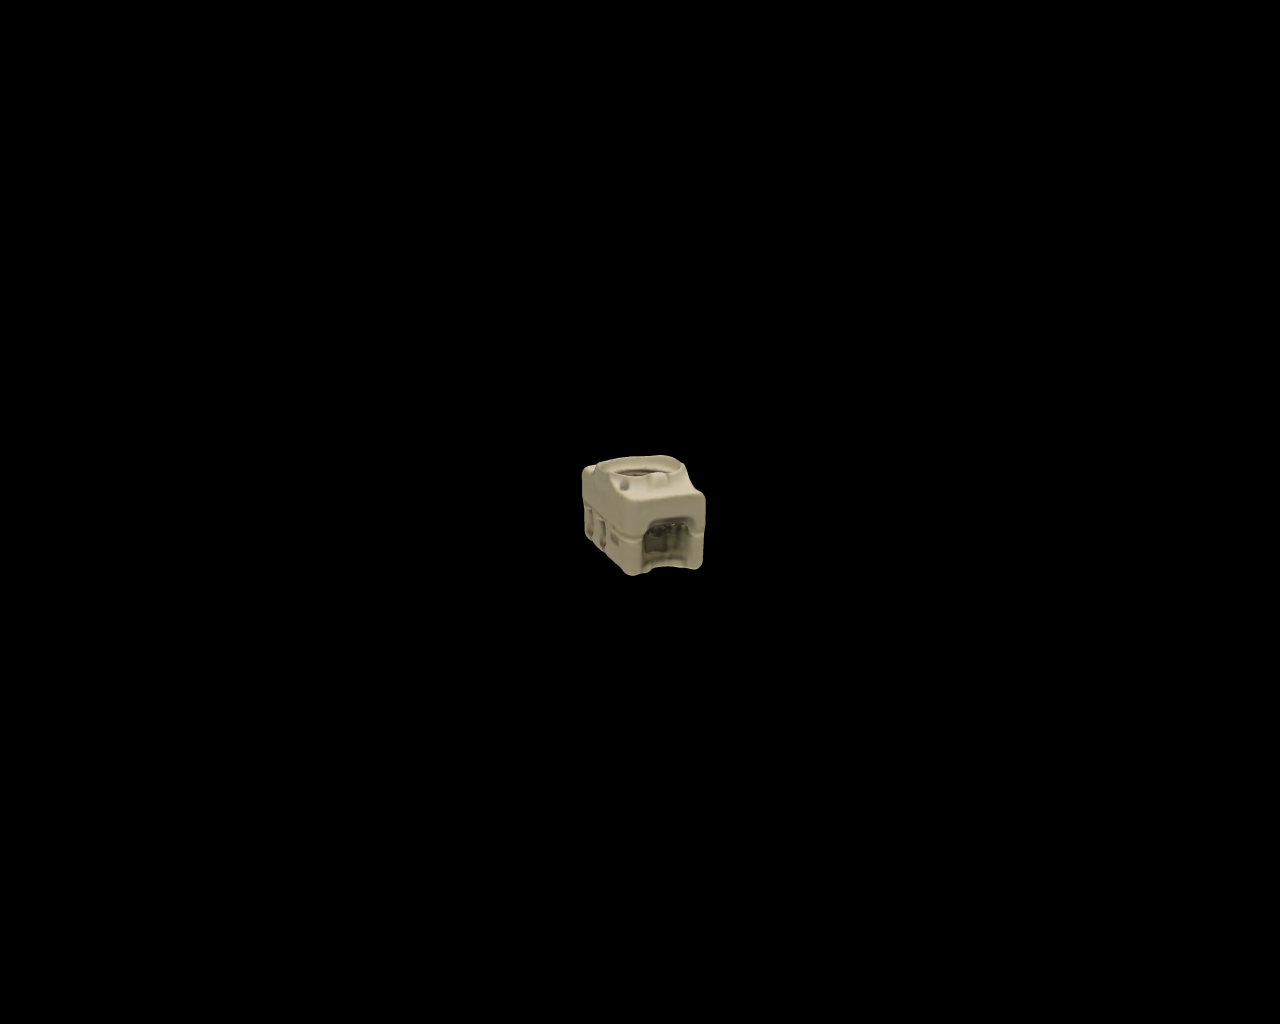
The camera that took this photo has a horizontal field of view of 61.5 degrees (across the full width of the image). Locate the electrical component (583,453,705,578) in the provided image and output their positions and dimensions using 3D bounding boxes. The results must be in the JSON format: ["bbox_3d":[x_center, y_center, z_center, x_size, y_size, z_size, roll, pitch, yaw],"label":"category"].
[{"bbox_3d":[0.001,-0.003,0.650,0.050,0.055,0.089,-6,17,-19],"label":"electrical component"}]
